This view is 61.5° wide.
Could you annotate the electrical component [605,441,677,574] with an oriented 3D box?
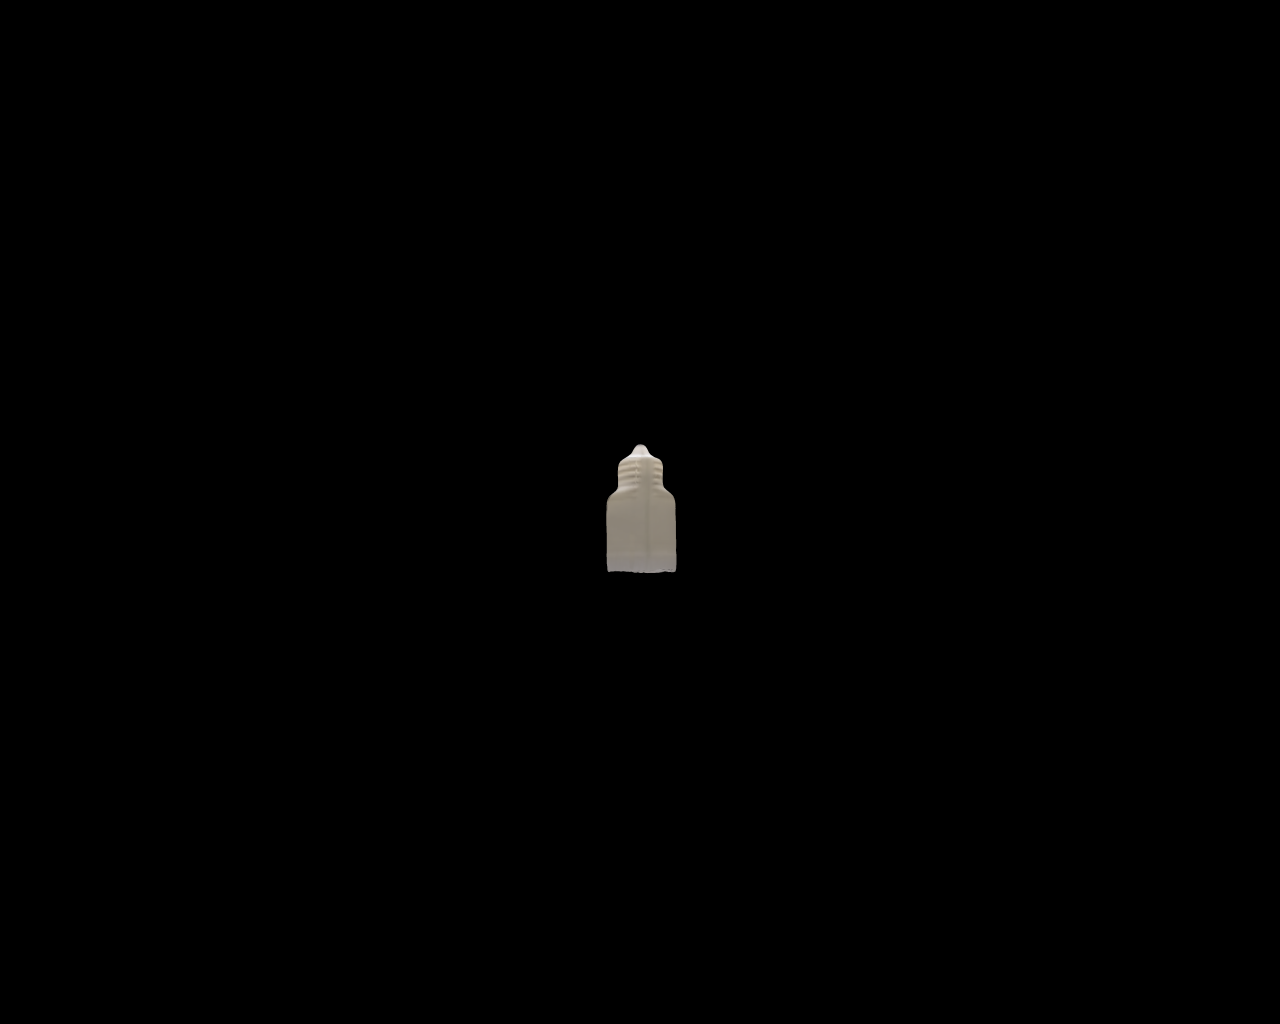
[{"bbox_3d":[0.001,-0.003,0.650,0.043,0.081,0.043,0,-4,0],"label":"electrical component"}]
